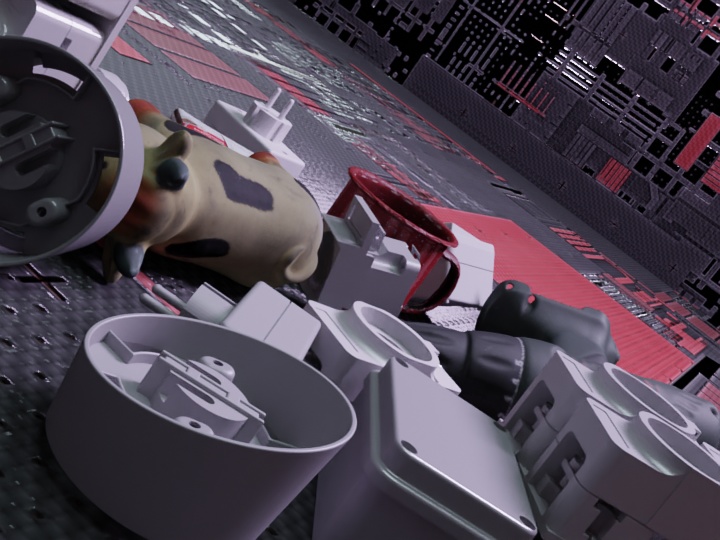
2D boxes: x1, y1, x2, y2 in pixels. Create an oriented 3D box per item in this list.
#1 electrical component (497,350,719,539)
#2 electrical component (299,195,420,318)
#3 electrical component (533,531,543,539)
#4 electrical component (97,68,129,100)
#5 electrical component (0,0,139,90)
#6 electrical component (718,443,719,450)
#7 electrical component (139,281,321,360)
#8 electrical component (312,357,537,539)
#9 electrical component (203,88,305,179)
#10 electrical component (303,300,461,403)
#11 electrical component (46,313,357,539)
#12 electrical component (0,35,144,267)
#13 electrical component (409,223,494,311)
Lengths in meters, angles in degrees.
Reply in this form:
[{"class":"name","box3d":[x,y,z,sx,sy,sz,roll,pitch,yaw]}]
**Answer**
[{"class":"electrical component","box3d":[0.166,0.120,0.517,0.186,0.060,0.105,32,14,-14]},{"class":"electrical component","box3d":[0.000,0.000,0.678,0.064,0.081,0.042,14,23,-25]},{"class":"electrical component","box3d":[0.076,0.123,0.530,0.043,0.043,0.081,33,14,-12]},{"class":"electrical component","box3d":[-0.186,-0.115,0.705,0.045,0.045,0.055,43,15,30]},{"class":"electrical component","box3d":[-0.179,-0.162,0.577,0.105,0.186,0.060,43,15,30]},{"class":"electrical component","box3d":[0.296,0.170,0.836,0.062,0.096,0.061,33,41,-12]},{"class":"electrical component","box3d":[-0.066,0.031,0.490,0.076,0.047,0.083,35,13,-2]},{"class":"electrical component","box3d":[0.027,0.095,0.478,0.078,0.057,0.113,34,13,-9]},{"class":"electrical component","box3d":[-0.082,-0.115,0.894,0.083,0.075,0.047,44,16,33]},{"class":"electrical component","box3d":[0.003,0.055,0.561,0.089,0.055,0.050,23,18,-43]},{"class":"electrical component","box3d":[-0.060,0.054,0.391,0.099,0.064,0.099,33,13,-9]},{"class":"electrical component","box3d":[-0.148,-0.051,0.475,0.099,0.099,0.064,37,7,6]},{"class":"electrical component","box3d":[0.065,-0.002,0.847,0.062,0.061,0.096,2,-6,31]}]
